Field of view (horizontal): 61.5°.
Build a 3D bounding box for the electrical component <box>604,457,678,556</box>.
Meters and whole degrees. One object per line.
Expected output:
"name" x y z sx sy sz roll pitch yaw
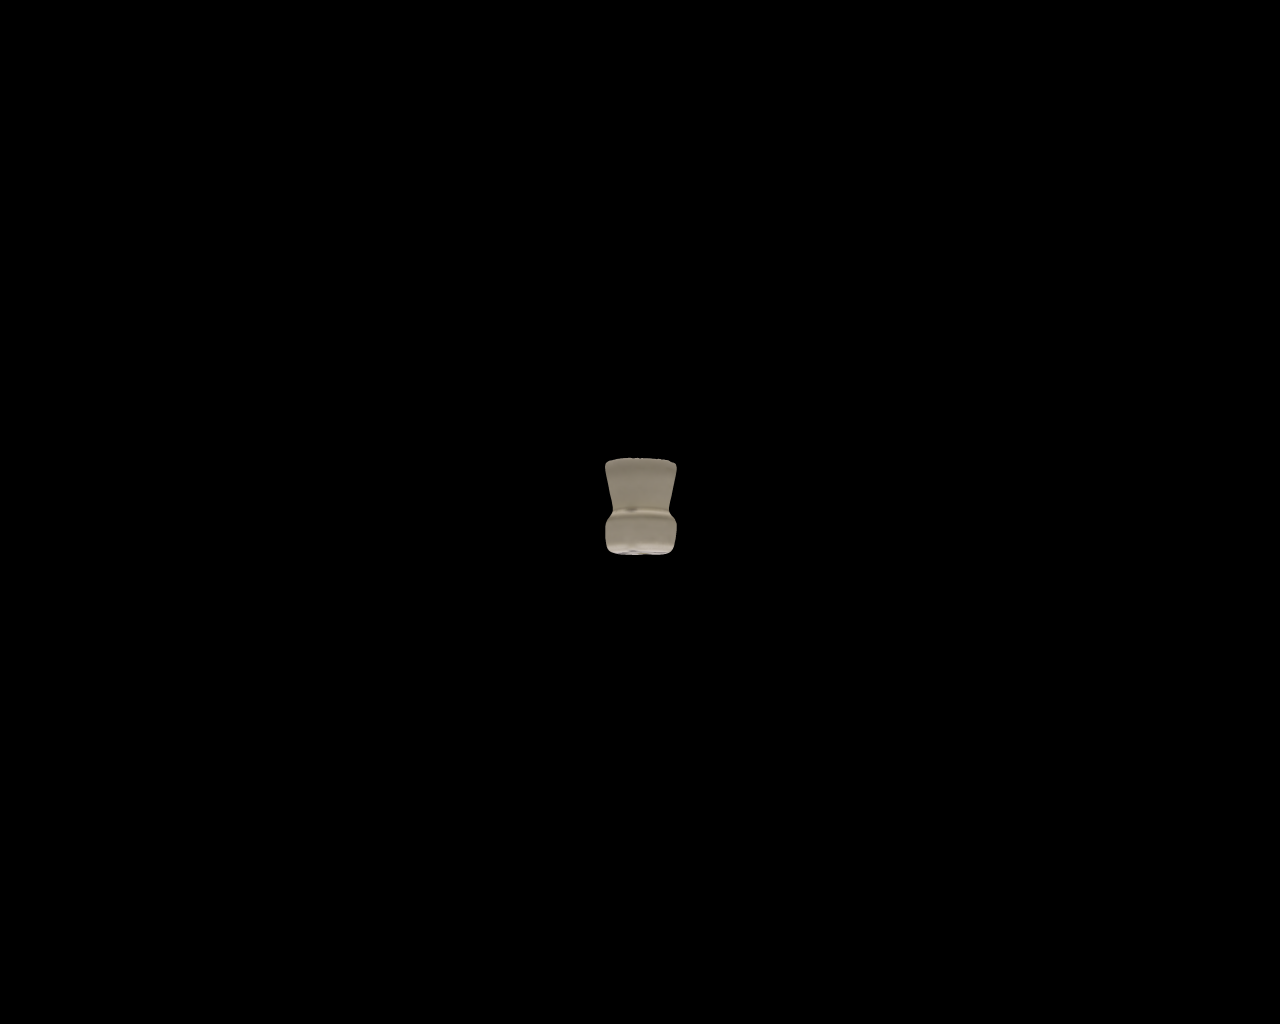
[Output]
"electrical component" 0.001 -0.003 0.650 0.045 0.055 0.045 0 -7 0
